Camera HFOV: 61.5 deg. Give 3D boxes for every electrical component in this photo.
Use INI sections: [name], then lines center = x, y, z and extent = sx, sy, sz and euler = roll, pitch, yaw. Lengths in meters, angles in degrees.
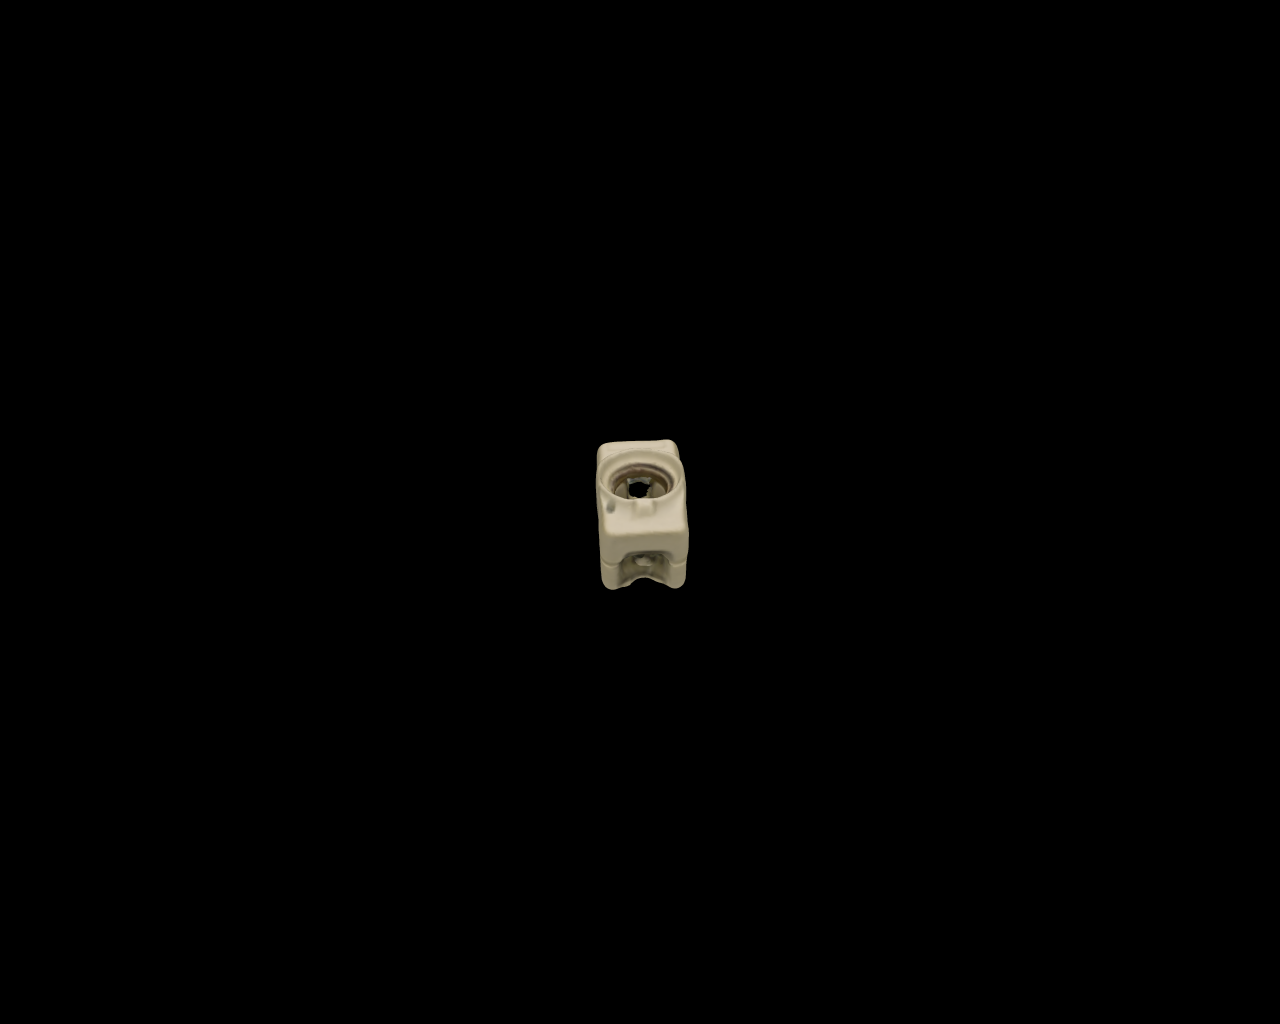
[electrical component]
center = 0.001, -0.003, 0.650
extent = 0.050, 0.055, 0.090
euler = -2, 40, -2
